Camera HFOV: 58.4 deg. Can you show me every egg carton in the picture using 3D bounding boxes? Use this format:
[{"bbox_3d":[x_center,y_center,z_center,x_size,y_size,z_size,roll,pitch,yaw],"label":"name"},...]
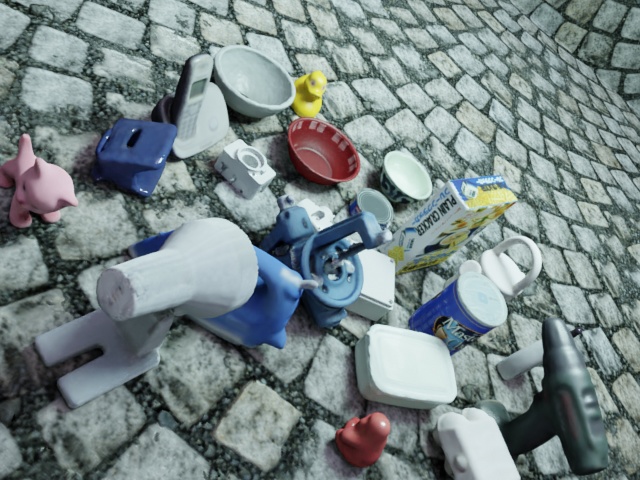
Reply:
[{"bbox_3d":[0.237,0.335,0.877,0.107,0.069,0.150,1,57,-35],"label":"egg carton"}]

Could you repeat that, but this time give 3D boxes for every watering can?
[{"bbox_3d":[0.324,0.069,1.061,0.173,0.193,0.101,-20,70,-44],"label":"watering can"}]

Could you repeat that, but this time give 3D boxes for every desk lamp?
[{"bbox_3d":[-0.196,0.077,0.666,0.204,0.213,0.118,-27,74,-45],"label":"desk lamp"}]

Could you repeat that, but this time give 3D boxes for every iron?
[{"bbox_3d":[-0.132,0.041,0.793,0.259,0.141,0.118,30,44,-12],"label":"iron"}]

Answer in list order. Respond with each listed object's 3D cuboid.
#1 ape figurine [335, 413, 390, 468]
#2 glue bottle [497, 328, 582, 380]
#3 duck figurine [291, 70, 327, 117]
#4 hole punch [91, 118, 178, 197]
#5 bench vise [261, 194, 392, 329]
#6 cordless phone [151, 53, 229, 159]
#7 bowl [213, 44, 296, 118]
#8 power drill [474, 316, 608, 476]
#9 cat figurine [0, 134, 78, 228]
[{"bbox_3d":[0.066,0.268,0.791,0.078,0.092,0.076,12,50,-28],"label":"ape figurine"},{"bbox_3d":[0.401,0.199,1.029,0.078,0.173,0.037,-5,60,-38],"label":"glue bottle"},{"bbox_3d":[-0.018,-0.318,1.202,0.078,0.086,0.104,15,49,-26],"label":"duck figurine"},{"bbox_3d":[-0.279,-0.135,0.864,0.101,0.091,0.108,24,46,-18],"label":"hole punch"},{"bbox_3d":[0.002,0.009,0.858,0.207,0.219,0.122,44,43,2],"label":"bench vise"},{"bbox_3d":[-0.192,-0.231,0.934,0.094,0.184,0.148,43,43,2],"label":"cordless phone"},{"bbox_3d":[-0.136,-0.292,1.105,0.168,0.074,0.167,20,47,-22],"label":"bowl"},{"bbox_3d":[0.348,0.265,0.912,0.076,0.208,0.229,4,54,-33],"label":"power drill"},{"bbox_3d":[-0.363,-0.077,0.738,0.067,0.117,0.127,-14,66,-42],"label":"cat figurine"}]
